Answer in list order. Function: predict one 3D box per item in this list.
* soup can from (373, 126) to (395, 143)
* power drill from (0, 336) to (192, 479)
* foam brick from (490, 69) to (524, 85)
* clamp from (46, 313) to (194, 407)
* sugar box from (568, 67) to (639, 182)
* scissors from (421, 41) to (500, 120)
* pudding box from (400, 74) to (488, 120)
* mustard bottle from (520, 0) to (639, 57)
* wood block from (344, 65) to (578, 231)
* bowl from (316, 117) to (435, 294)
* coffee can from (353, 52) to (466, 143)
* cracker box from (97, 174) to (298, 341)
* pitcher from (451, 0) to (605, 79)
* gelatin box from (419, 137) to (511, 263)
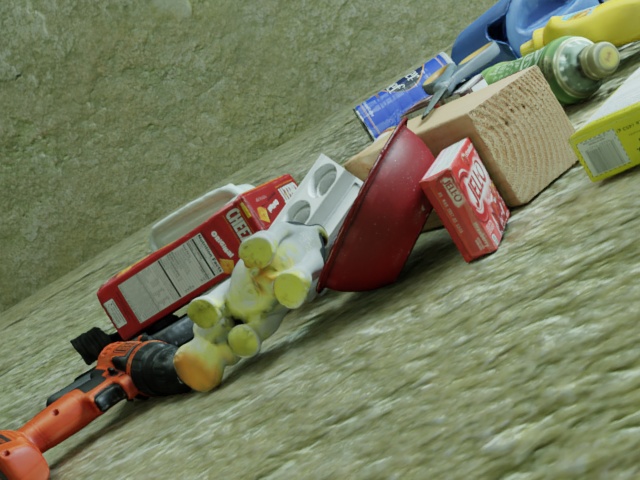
[{"bbox_3d":[0.084,-0.088,1.249,0.069,0.068,0.102,-28,11,26],"label":"soup can"},{"bbox_3d":[-0.207,0.157,0.970,0.187,0.057,0.185,-35,13,-28],"label":"power drill"},{"bbox_3d":[0.183,-0.114,1.017,0.052,0.078,0.051,-37,9,-29],"label":"foam brick"},{"bbox_3d":[-0.194,0.123,1.158,0.210,0.036,0.165,-31,3,-9],"label":"clamp"},{"bbox_3d":[0.268,-0.110,0.817,0.094,0.048,0.175,-23,9,45],"label":"sugar box"},{"bbox_3d":[0.136,-0.157,1.032,0.096,0.016,0.201,-31,11,11],"label":"scissors"},{"bbox_3d":[0.144,-0.110,1.093,0.039,0.090,0.114,-38,11,-26],"label":"pudding box"},{"bbox_3d":[0.311,-0.234,1.173,0.192,0.058,0.096,-13,10,32],"label":"mustard bottle"},{"bbox_3d":[0.124,-0.073,0.961,0.090,0.090,0.206,-37,9,-28],"label":"wood block"},{"bbox_3d":[0.057,-0.017,0.869,0.162,0.055,0.162,-62,-5,-11],"label":"bowl"},{"bbox_3d":[0.129,-0.167,1.405,0.140,0.103,0.103,-32,9,4],"label":"coffee can"},{"bbox_3d":[-0.126,0.015,1.198,0.214,0.072,0.164,-32,2,20],"label":"cracker box"},{"bbox_3d":[0.265,-0.249,1.358,0.145,0.149,0.243,-53,9,-8],"label":"pitcher"},{"bbox_3d":[0.115,-0.033,0.826,0.030,0.073,0.089,-26,10,25],"label":"gelatin box"}]
